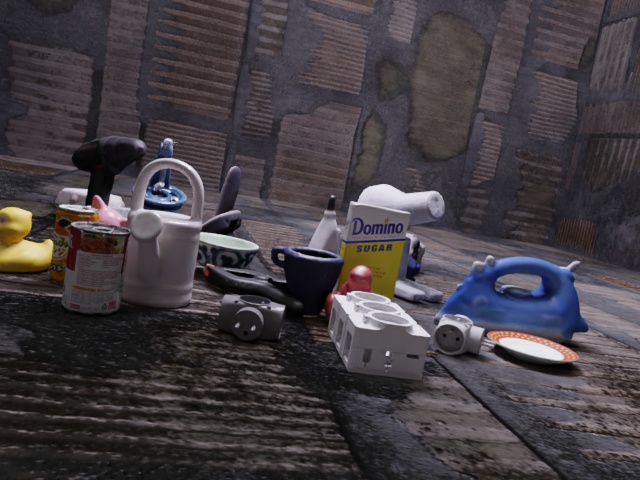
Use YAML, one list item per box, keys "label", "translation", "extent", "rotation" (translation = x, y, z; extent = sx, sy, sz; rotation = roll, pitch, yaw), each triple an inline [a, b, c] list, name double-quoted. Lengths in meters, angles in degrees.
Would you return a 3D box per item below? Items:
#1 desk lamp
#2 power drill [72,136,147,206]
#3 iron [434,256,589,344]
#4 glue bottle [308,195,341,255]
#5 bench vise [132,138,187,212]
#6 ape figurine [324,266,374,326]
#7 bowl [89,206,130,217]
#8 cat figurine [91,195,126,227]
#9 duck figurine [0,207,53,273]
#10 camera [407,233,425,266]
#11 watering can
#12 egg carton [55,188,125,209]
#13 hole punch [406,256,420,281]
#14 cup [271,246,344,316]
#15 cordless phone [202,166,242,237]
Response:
- label: "desk lamp"
  translation: [0.166, -0.002, 1.163]
  extent: [0.118, 0.213, 0.202]
  rotation: [4, 10, -42]
- label: "power drill"
  translation: [-0.436, -0.113, 1.172]
  extent: [0.228, 0.208, 0.076]
  rotation: [16, 9, 38]
- label: "iron"
  translation: [0.325, 0.089, 0.968]
  extent: [0.259, 0.141, 0.118]
  rotation: [9, 7, -14]
- label: "glue bottle"
  translation: [0.010, 0.004, 1.050]
  extent: [0.037, 0.173, 0.078]
  rotation: [16, 9, 36]
- label: "bench vise"
  translation: [-0.384, -0.129, 1.331]
  extent: [0.122, 0.220, 0.206]
  rotation: [5, 9, -39]
- label: "ape figurine"
  translation: [0.050, 0.082, 0.824]
  extent: [0.077, 0.092, 0.076]
  rotation: [13, 8, 21]
- label: "bowl"
  translation: [-0.351, -0.013, 1.049]
  extent: [0.167, 0.075, 0.167]
  rotation: [10, 7, -1]
- label: "cat figurine"
  translation: [-0.348, -0.012, 0.874]
  extent: [0.127, 0.118, 0.067]
  rotation: [14, 8, 26]
- label: "duck figurine"
  translation: [-0.429, -0.003, 0.810]
  extent: [0.105, 0.086, 0.077]
  rotation: [6, 9, -35]
- label: "camera"
  translation: [0.180, 0.024, 1.428]
  extent: [0.136, 0.101, 0.143]
  rotation: [14, 8, 24]
- label: "watering can"
  translation: [-0.209, -0.012, 0.771]
  extent: [0.101, 0.194, 0.172]
  rotation: [7, 8, -23]
- label: "egg carton"
  translation: [-0.526, -0.076, 1.311]
  extent: [0.150, 0.069, 0.107]
  rotation: [14, 8, 25]
- label: "hole punch"
  translation: [0.173, 0.048, 1.270]
  extent: [0.101, 0.091, 0.109]
  rotation: [12, 7, 14]
- label: "cup"
  translation: [-0.028, 0.061, 0.860]
  extent: [0.117, 0.095, 0.092]
  rotation: [13, 8, 23]
- label: "cordless phone"
  translation: [-0.224, -0.078, 1.302]
  extent: [0.094, 0.185, 0.147]
  rotation: [11, 7, 2]
